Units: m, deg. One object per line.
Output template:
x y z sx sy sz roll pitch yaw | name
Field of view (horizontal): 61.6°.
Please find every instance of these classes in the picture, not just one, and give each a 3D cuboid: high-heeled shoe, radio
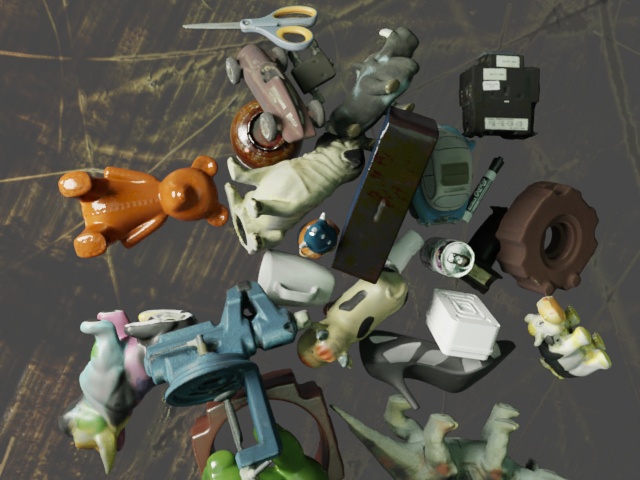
0.185 0.172 0.860 0.249 0.086 0.145 -18 58 -27 | high-heeled shoe
0.089 -0.067 0.753 0.073 0.131 0.229 21 115 1 | radio

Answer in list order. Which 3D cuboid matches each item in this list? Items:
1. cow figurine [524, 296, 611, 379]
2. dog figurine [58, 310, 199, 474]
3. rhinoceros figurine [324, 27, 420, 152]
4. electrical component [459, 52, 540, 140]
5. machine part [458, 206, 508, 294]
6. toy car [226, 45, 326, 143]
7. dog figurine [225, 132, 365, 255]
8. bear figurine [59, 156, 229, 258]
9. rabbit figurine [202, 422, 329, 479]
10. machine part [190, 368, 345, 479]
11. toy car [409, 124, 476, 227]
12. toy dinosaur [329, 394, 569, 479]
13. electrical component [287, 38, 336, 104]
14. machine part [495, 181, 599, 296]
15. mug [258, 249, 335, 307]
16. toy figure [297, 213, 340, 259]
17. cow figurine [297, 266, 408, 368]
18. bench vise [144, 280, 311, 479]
0.377 0.157 0.853 0.167 0.068 0.098 40 122 -21 | cow figurine
-0.270 0.212 0.768 0.192 0.108 0.219 2 96 -10 | dog figurine
0.085 -0.224 0.804 0.073 0.112 0.190 25 105 -45 | rhinoceros figurine
0.283 -0.228 0.849 0.115 0.058 0.134 2 91 -9 | electrical component
0.271 0.013 0.866 0.084 0.039 0.139 29 89 0 | machine part
-0.064 -0.212 0.758 0.089 0.053 0.202 -16 54 -20 | toy car
-0.029 -0.064 0.786 0.190 0.172 0.121 -18 72 -22 | dog figurine
-0.235 -0.051 0.753 0.196 0.132 0.120 -9 97 -1 | bear figurine
-0.069 0.325 0.723 0.170 0.121 0.159 -1 85 -26 | rabbit figurine
-0.077 0.309 0.804 0.201 0.087 0.200 -17 94 -8 | machine part
0.185 -0.102 0.818 0.109 0.103 0.161 -3 90 -7 | toy car
0.204 0.351 0.833 0.405 0.131 0.192 7 90 -2 | toy dinosaur
-0.008 -0.258 0.827 0.063 0.021 0.094 -31 95 -6 | electrical component
0.359 -0.001 0.842 0.179 0.056 0.179 -5 103 -24 | machine part
-0.031 0.063 0.795 0.107 0.110 0.080 9 98 -18 | mug
-0.002 -0.004 0.769 0.058 0.154 0.064 9 89 -6 | toy figure
0.049 0.117 0.794 0.195 0.127 0.085 -39 93 -7 | cow figurine
-0.098 0.180 0.684 0.224 0.128 0.241 -9 59 -24 | bench vise
